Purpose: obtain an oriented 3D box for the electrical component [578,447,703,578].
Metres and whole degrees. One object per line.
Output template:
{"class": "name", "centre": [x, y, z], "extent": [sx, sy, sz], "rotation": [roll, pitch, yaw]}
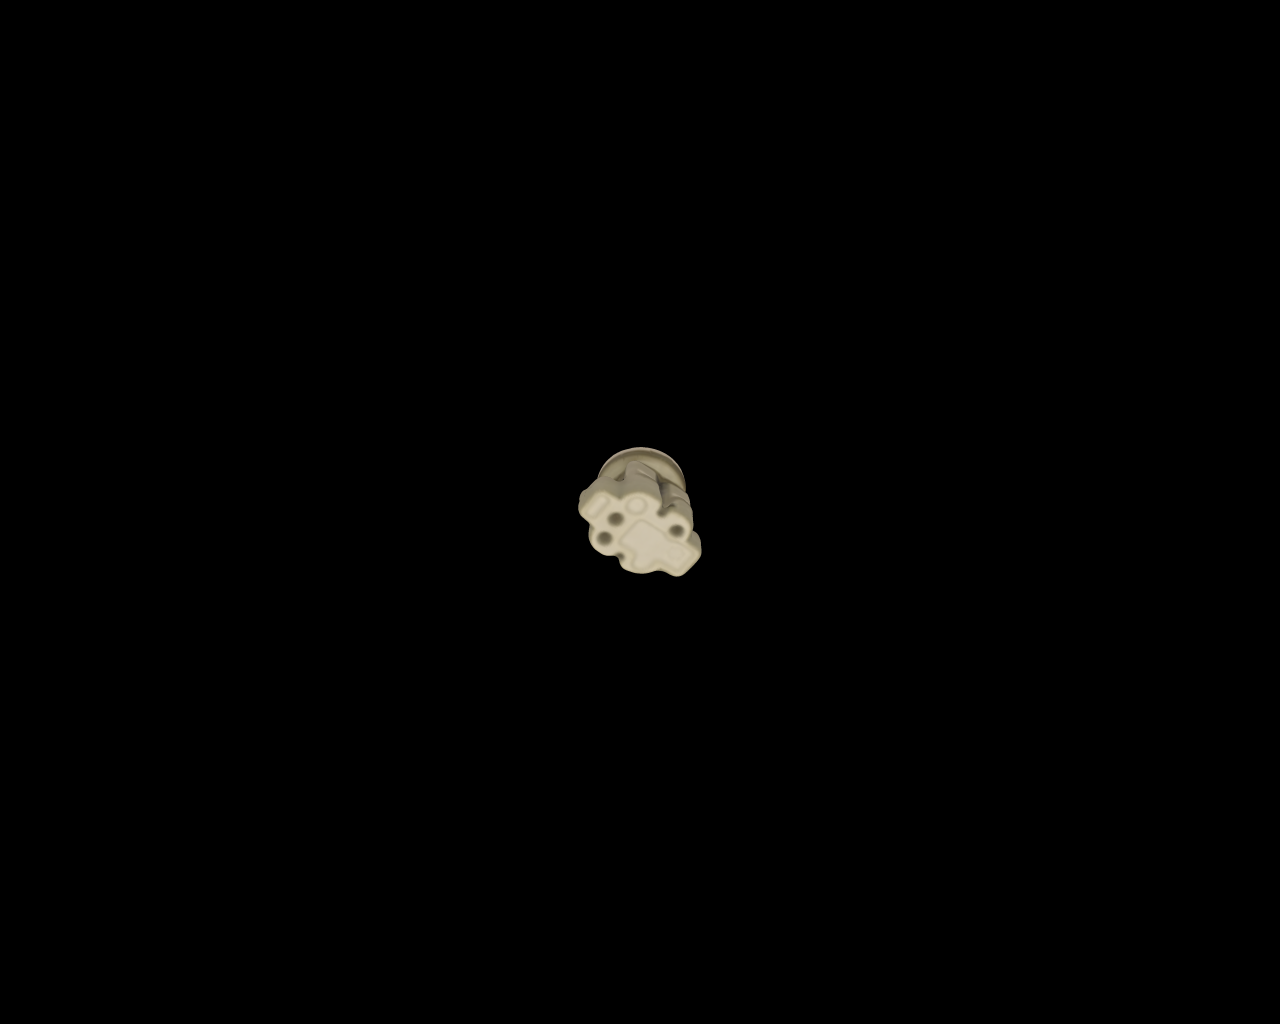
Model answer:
{"class": "electrical component", "centre": [0.001, -0.003, 0.650], "extent": [0.078, 0.058, 0.057], "rotation": [33, 29, -21]}
